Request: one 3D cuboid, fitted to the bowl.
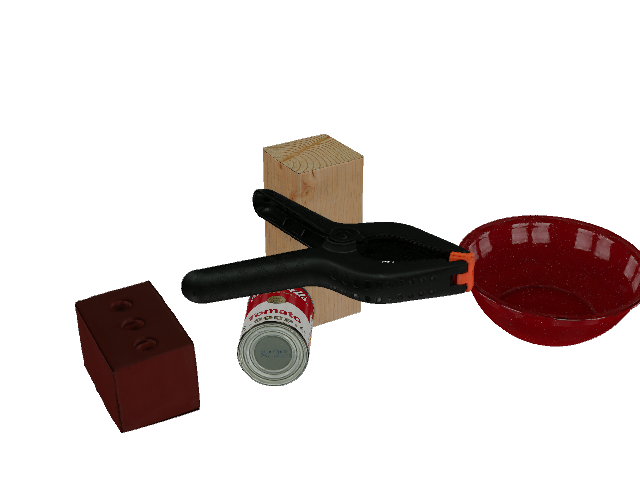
[{"bbox_3d":[0.193,0.041,0.900,0.162,0.055,0.162,1,32,-1],"label":"bowl"}]

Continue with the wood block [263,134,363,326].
[{"bbox_3d":[-0.009,-0.010,1.278,0.090,0.206,0.090,-15,31,-27],"label":"wood block"}]

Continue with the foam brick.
[{"bbox_3d":[-0.115,0.072,0.665,0.052,0.051,0.078,-16,36,-24],"label":"foam brick"}]

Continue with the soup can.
[{"bbox_3d":[-0.042,0.087,1.021,0.068,0.068,0.102,0,21,3],"label":"soup can"}]

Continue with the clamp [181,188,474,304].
[{"bbox_3d":[0.014,0.006,0.826,0.210,0.036,0.164,4,30,10],"label":"clamp"}]
